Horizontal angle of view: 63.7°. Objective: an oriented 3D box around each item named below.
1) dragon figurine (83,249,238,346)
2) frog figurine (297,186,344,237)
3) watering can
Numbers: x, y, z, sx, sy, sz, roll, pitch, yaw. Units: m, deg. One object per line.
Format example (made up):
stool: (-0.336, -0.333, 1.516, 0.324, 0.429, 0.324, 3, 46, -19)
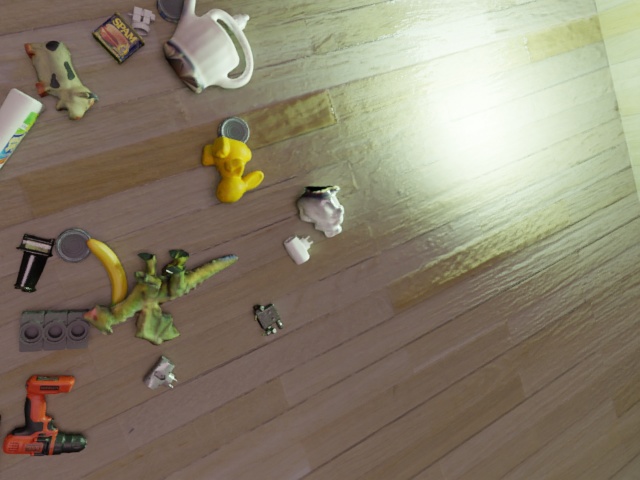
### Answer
dragon figurine: (-0.407, 0.161, 1.373, 0.411, 0.123, 0.240, -1, 111, -40)
frog figurine: (0.005, -0.078, 1.545, 0.137, 0.124, 0.157, -6, 105, 8)
watering can: (-0.326, -0.547, 1.380, 0.227, 0.104, 0.343, -44, 115, -18)
